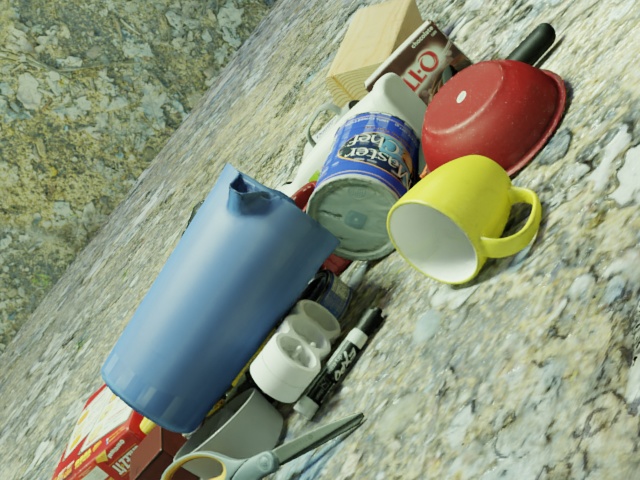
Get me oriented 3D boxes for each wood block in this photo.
[{"bbox_3d":[0.083,-0.238,1.430,0.090,0.091,0.206,-11,32,23],"label":"wood block"}]

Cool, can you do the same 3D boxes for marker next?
[{"bbox_3d":[0.019,0.110,0.971,0.121,0.020,0.020,-53,16,-13],"label":"marker"}]

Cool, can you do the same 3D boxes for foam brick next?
[{"bbox_3d":[-0.162,0.235,1.110,0.053,0.051,0.078,-49,15,5],"label":"foam brick"}]

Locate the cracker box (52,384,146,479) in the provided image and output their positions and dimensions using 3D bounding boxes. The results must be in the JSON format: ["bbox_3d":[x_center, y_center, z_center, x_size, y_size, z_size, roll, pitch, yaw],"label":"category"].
[{"bbox_3d":[-0.234,0.227,1.289,0.164,0.072,0.213,-42,16,22],"label":"cracker box"}]

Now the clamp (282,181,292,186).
[{"bbox_3d":[-0.086,-0.007,1.484,0.172,0.039,0.120,-33,27,40],"label":"clamp"}]

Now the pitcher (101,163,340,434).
[{"bbox_3d":[-0.095,0.062,1.027,0.243,0.149,0.145,-55,18,-2],"label":"pitcher"}]

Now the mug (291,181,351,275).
[{"bbox_3d":[-0.008,0.001,1.180,0.093,0.081,0.117,-39,19,33],"label":"mug"}]

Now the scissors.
[{"bbox_3d":[-0.047,0.209,0.901,0.202,0.016,0.096,-14,75,24],"label":"scissors"}]

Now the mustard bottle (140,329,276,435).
[{"bbox_3d":[-0.127,0.139,1.156,0.192,0.096,0.058,-48,39,8],"label":"mustard bottle"}]

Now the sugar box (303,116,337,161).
[{"bbox_3d":[0.020,-0.117,1.454,0.093,0.048,0.176,-43,13,19],"label":"sugar box"}]

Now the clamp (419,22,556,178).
[{"bbox_3d":[0.164,-0.141,1.131,0.165,0.036,0.209,-24,32,49],"label":"clamp"}]

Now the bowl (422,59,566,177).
[{"bbox_3d":[0.152,-0.120,1.022,0.162,0.055,0.162,-34,30,23],"label":"bowl"}]

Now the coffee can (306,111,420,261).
[{"bbox_3d":[0.050,-0.059,1.128,0.103,0.102,0.140,-39,18,32],"label":"coffee can"}]

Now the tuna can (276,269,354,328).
[{"bbox_3d":[-0.007,0.072,1.101,0.086,0.033,0.086,-44,16,16],"label":"tuna can"}]

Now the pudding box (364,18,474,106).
[{"bbox_3d":[0.121,-0.192,1.268,0.113,0.090,0.039,-45,15,12],"label":"pudding box"}]

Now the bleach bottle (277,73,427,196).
[{"bbox_3d":[0.023,-0.085,1.259,0.251,0.102,0.068,-36,13,36],"label":"bleach bottle"}]

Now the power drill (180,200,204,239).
[{"bbox_3d":[-0.179,0.051,1.480,0.187,0.057,0.184,-98,23,-70],"label":"power drill"}]
